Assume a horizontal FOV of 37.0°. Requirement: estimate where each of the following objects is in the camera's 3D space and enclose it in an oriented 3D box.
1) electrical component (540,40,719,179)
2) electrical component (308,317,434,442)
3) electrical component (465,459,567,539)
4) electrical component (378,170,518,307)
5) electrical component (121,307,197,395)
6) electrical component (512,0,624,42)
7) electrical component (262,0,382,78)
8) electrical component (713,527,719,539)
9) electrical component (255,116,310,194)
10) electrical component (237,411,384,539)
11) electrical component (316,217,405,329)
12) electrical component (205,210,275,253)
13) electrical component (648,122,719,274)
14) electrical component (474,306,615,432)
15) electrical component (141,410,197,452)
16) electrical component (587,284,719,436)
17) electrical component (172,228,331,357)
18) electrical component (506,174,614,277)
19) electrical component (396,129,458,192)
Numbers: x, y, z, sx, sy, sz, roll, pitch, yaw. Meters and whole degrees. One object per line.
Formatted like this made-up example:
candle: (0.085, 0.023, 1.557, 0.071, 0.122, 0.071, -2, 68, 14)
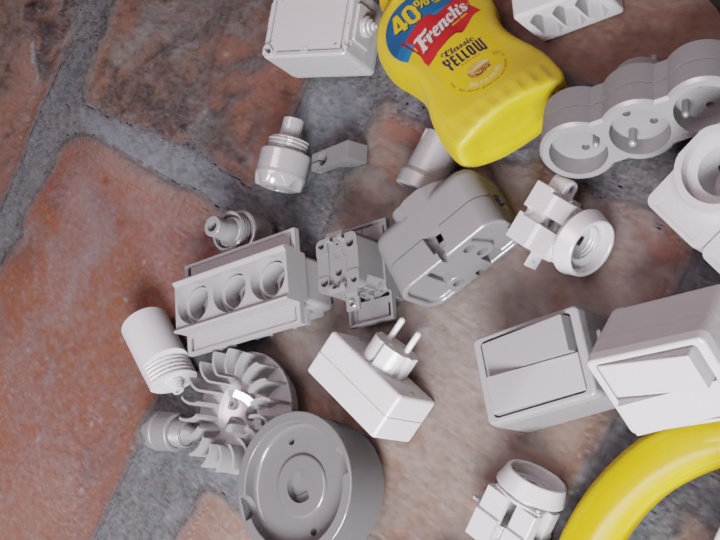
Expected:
electrical component: (0.187, -0.117, 0.718, 0.138, 0.052, 0.073, -17, 42, 32)
electrical component: (0.018, 0.071, 0.800, 0.083, 0.047, 0.075, 41, 104, 37)
electrical component: (0.106, 0.159, 0.712, 0.066, 0.048, 0.055, 32, 106, 38)
electrical component: (0.063, -0.026, 0.786, 0.095, 0.054, 0.059, -40, 58, 23)
electrical component: (-0.175, 0.076, 0.947, 0.043, 0.043, 0.081, -47, 55, 18)
electrical component: (0.147, -0.217, 0.776, 0.066, 0.047, 0.076, -15, 70, 34)
electrical component: (-0.023, -0.197, 0.896, 0.096, 0.061, 0.061, 4, 81, 30)
electrical component: (0.229, 0.175, 0.603, 0.061, 0.062, 0.096, 27, 95, 38)
electrical component: (-0.063, -0.098, 0.907, 0.043, 0.043, 0.062, 8, 82, 38)
electrical component: (-0.032, 0.162, 0.805, 0.108, 0.060, 0.108, -10, 72, 35)
electrical component: (0.000, 0.000, 0.822, 0.042, 0.064, 0.081, -16, 69, 32)
electrical component: (-0.104, -0.030, 0.908, 0.043, 0.062, 0.043, -10, 72, 35)
electrical component: (0.256, -0.022, 0.634, 0.089, 0.062, 0.150, -49, 55, 17)
electrical component: (0.129, 0.064, 0.708, 0.096, 0.061, 0.061, -22, 66, 31)
electrical component: (-0.157, 0.139, 0.923, 0.061, 0.035, 0.035, -1, 78, 35)
electrical component: (0.193, 0.055, 0.637, 0.096, 0.061, 0.061, -19, 23, 44)
electrical component: (-0.088, 0.022, 0.883, 0.121, 0.063, 0.078, -18, 68, 33)
electrical component: (0.139, -0.026, 0.735, 0.055, 0.048, 0.066, 39, 103, 45)
electrical component: (0.055, -0.079, 0.816, 0.040, 0.040, 0.046, 26, 90, 38)
